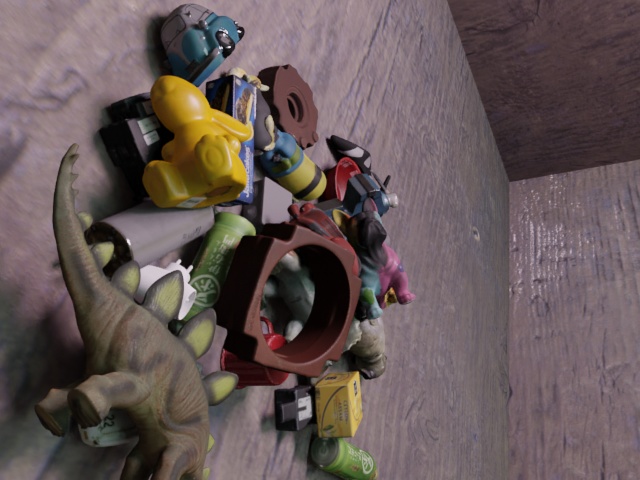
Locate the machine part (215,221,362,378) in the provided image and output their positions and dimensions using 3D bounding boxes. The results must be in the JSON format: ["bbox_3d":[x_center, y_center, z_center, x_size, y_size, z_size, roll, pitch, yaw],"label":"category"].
[{"bbox_3d":[-0.043,0.088,0.788,0.201,0.087,0.201,26,77,-41],"label":"machine part"}]

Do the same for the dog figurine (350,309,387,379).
[{"bbox_3d":[0.098,0.237,1.159,0.172,0.121,0.190,-43,120,-63],"label":"dog figurine"}]

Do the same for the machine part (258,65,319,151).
[{"bbox_3d":[-0.064,-0.263,1.082,0.179,0.056,0.179,27,59,-55],"label":"machine part"}]

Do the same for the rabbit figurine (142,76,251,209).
[{"bbox_3d":[-0.158,-0.137,0.712,0.173,0.122,0.162,64,26,6],"label":"rabbit figurine"}]

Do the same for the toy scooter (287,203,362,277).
[{"bbox_3d":[-0.002,-0.003,0.939,0.184,0.075,0.135,60,12,28],"label":"toy scooter"}]

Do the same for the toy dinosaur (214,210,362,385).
[{"bbox_3d":[-0.044,0.089,0.974,0.404,0.131,0.192,64,16,-15],"label":"toy dinosaur"}]

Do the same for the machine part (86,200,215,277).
[{"bbox_3d":[-0.220,-0.014,0.716,0.243,0.079,0.079,-37,115,-58],"label":"machine part"}]

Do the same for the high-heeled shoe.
[{"bbox_3d":[0.084,-0.143,1.330,0.248,0.086,0.145,31,86,-33],"label":"high-heeled shoe"}]

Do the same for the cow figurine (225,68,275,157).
[{"bbox_3d":[-0.122,-0.225,0.926,0.068,0.098,0.167,5,78,-54],"label":"cow figurine"}]

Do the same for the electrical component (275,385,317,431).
[{"bbox_3d":[-0.052,0.302,0.959,0.119,0.048,0.074,6,77,-60],"label":"electrical component"}]

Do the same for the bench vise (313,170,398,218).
[{"bbox_3d":[0.058,-0.020,1.130,0.224,0.129,0.240,-26,138,-23],"label":"bench vise"}]

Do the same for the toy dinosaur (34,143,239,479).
[{"bbox_3d":[-0.201,0.136,0.589,0.198,0.105,0.470,-51,129,-53],"label":"toy dinosaur"}]

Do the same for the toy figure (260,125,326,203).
[{"bbox_3d":[-0.056,-0.142,1.028,0.180,0.089,0.082,55,46,-42],"label":"toy figure"}]

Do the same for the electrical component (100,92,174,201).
[{"bbox_3d":[-0.233,-0.134,0.746,0.115,0.058,0.134,-44,121,-58],"label":"electrical component"}]

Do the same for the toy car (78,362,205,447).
[{"bbox_3d":[-0.215,0.205,0.686,0.201,0.056,0.073,3,80,-60],"label":"toy car"}]

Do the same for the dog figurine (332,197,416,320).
[{"bbox_3d":[0.092,0.034,1.040,0.191,0.108,0.219,147,-76,-80],"label":"dog figurine"}]

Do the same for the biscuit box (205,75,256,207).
[{"bbox_3d":[-0.144,-0.155,0.857,0.059,0.063,0.202,13,74,-60],"label":"biscuit box"}]

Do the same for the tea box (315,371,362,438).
[{"bbox_3d":[0.039,0.316,1.047,0.169,0.068,0.098,20,65,-78],"label":"tea box"}]

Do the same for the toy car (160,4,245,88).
[{"bbox_3d":[-0.189,-0.313,0.831,0.102,0.109,0.162,42,36,-24],"label":"toy car"}]
